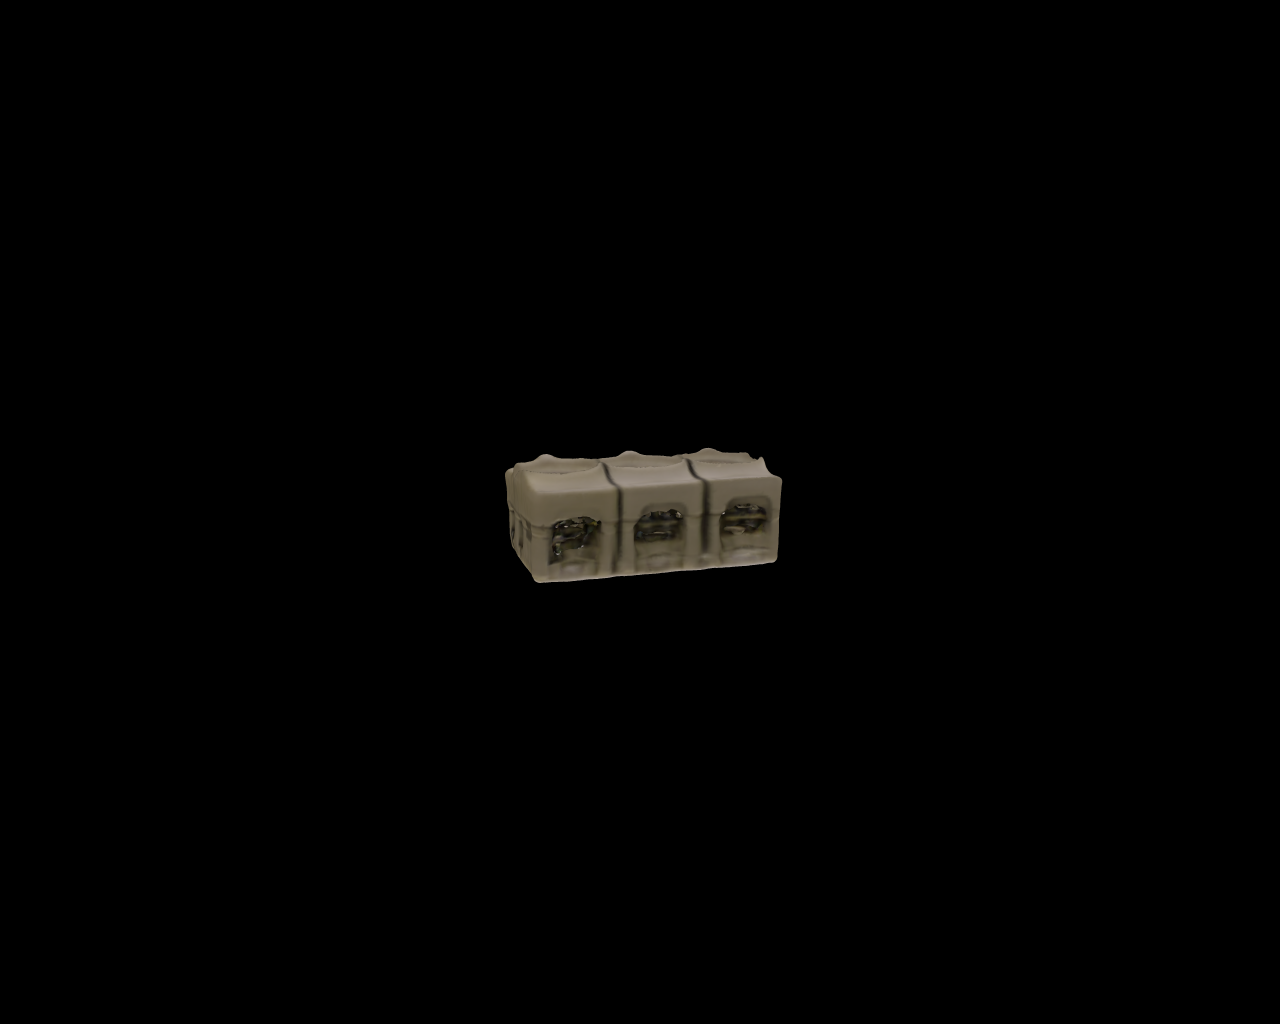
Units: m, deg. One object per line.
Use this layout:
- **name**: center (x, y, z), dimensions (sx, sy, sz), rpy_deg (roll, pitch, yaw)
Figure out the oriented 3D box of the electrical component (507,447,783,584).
- **electrical component**: center (0.001, -0.003, 0.650), dimensions (0.150, 0.061, 0.089), rpy_deg (-3, 12, -16)
